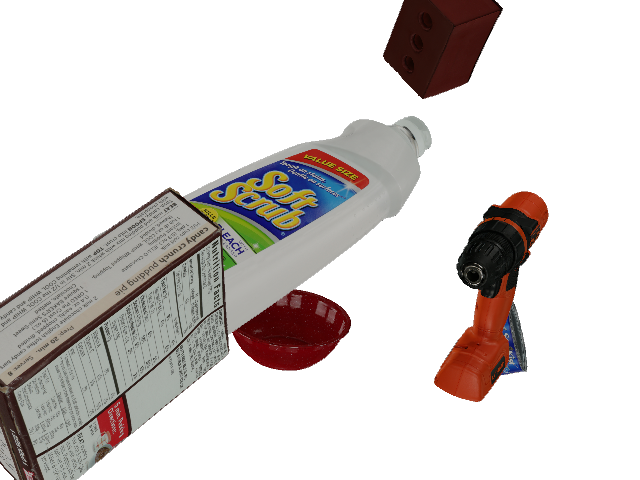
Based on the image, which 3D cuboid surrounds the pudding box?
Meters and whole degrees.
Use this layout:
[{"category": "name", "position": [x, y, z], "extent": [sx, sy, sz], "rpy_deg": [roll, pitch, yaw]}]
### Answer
[{"category": "pudding box", "position": [-0.090, 0.044, 0.446], "extent": [0.039, 0.090, 0.113], "rpy_deg": [34, 56, 25]}]

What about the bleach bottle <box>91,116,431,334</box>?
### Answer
[{"category": "bleach bottle", "position": [-0.027, -0.021, 0.739], "extent": [0.250, 0.068, 0.103], "rpy_deg": [-35, 59, -25]}]

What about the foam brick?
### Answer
[{"category": "foam brick", "position": [0.090, -0.155, 0.798], "extent": [0.051, 0.053, 0.078], "rpy_deg": [-26, -26, -31]}]

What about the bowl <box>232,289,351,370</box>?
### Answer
[{"category": "bowl", "position": [-0.044, 0.118, 1.346], "extent": [0.162, 0.055, 0.162], "rpy_deg": [5, 23, -2]}]

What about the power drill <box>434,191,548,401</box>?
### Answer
[{"category": "power drill", "position": [0.161, 0.059, 1.029], "extent": [0.057, 0.188, 0.184], "rpy_deg": [22, 29, 20]}]

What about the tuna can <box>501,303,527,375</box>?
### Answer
[{"category": "tuna can", "position": [0.217, 0.114, 1.251], "extent": [0.034, 0.086, 0.086], "rpy_deg": [-12, -3, 15]}]
